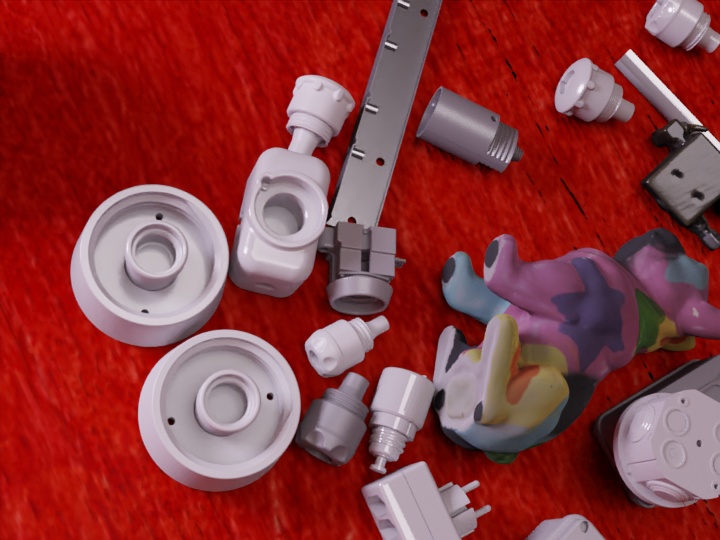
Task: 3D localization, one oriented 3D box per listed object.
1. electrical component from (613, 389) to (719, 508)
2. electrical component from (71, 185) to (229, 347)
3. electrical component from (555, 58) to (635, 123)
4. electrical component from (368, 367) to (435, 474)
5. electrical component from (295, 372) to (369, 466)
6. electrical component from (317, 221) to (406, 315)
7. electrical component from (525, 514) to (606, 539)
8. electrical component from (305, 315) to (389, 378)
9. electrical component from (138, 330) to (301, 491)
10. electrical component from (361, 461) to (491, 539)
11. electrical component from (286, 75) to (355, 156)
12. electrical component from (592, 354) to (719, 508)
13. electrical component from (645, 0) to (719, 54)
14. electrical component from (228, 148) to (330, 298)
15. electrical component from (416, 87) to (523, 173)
[{"bbox_3d":[0.222,0.123,0.745,0.080,0.051,0.080,4,74,-15],"label":"electrical component"},{"bbox_3d":[-0.141,-0.006,0.733,0.108,0.060,0.108,4,74,-15],"label":"electrical component"},{"bbox_3d":[0.194,-0.140,0.878,0.062,0.048,0.048,23,70,-16],"label":"electrical component"},{"bbox_3d":[0.025,0.105,0.762,0.040,0.040,0.078,24,70,-9],"label":"electrical component"},{"bbox_3d":[-0.015,0.102,0.750,0.043,0.043,0.062,31,68,-6],"label":"electrical component"},{"bbox_3d":[0.000,0.000,0.782,0.066,0.048,0.055,7,66,-14],"label":"electrical component"},{"bbox_3d":[0.133,0.234,0.749,0.113,0.057,0.078,-40,89,-22],"label":"electrical component"},{"bbox_3d":[-0.007,0.051,0.771,0.061,0.035,0.035,-27,84,-23],"label":"electrical component"},{"bbox_3d":[-0.091,0.092,0.721,0.108,0.060,0.108,4,74,-15],"label":"electrical component"},{"bbox_3d":[0.056,0.172,0.748,0.076,0.047,0.083,-22,82,-21],"label":"electrical component"},{"bbox_3d":[-0.035,-0.110,0.803,0.048,0.048,0.062,25,77,-9],"label":"electrical component"},{"bbox_3d":[0.243,0.121,0.812,0.113,0.057,0.078,-26,84,-21],"label":"electrical component"},{"bbox_3d":[0.280,-0.209,0.922,0.062,0.043,0.043,30,69,-8],"label":"electrical component"},{"bbox_3d":[-0.057,-0.035,0.766,0.054,0.059,0.095,14,72,-12],"label":"electrical component"},{"bbox_3d":[0.090,-0.105,0.837,0.081,0.043,0.043,25,70,-9],"label":"electrical component"}]
